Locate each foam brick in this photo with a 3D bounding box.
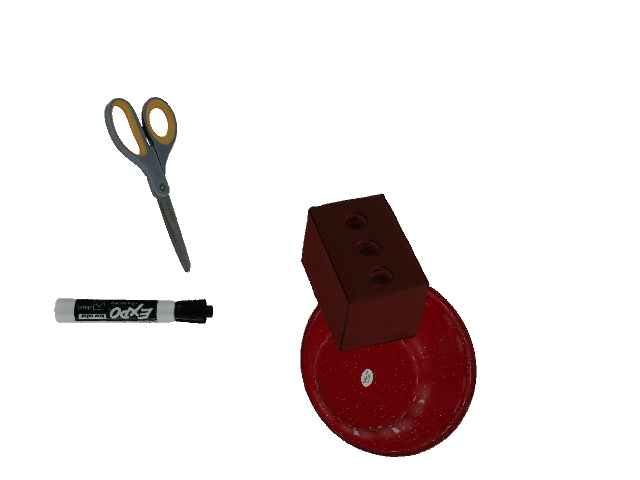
[{"bbox_3d":[0.026,0.020,0.659,0.053,0.078,0.051,-11,-38,-18],"label":"foam brick"}]

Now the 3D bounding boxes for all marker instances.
[{"bbox_3d":[-0.143,0.054,0.824,0.121,0.020,0.020,0,0,3],"label":"marker"}]

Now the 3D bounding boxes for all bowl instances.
[{"bbox_3d":[0.047,0.110,0.901,0.162,0.162,0.055,0,4,23],"label":"bowl"}]

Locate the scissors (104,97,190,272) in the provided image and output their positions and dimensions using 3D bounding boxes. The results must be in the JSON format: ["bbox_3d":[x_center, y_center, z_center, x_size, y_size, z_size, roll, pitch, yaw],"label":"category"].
[{"bbox_3d":[-0.169,-0.073,1.183,0.016,0.201,0.096,-16,19,46],"label":"scissors"}]
